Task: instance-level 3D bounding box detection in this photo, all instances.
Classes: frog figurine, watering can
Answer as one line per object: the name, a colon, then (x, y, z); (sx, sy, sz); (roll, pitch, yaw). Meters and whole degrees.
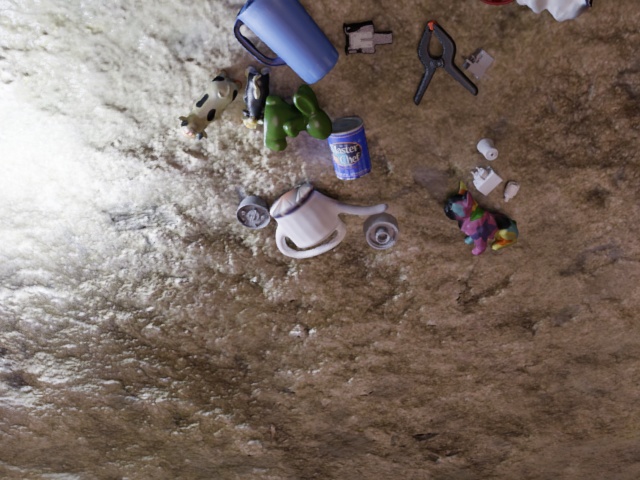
frog figurine: (0.553, -0.580, 1.211); (0.159, 0.135, 0.125); (-3, 32, 44)
watering can: (0.005, -0.075, 1.492); (0.345, 0.221, 0.106); (-31, 27, 17)
